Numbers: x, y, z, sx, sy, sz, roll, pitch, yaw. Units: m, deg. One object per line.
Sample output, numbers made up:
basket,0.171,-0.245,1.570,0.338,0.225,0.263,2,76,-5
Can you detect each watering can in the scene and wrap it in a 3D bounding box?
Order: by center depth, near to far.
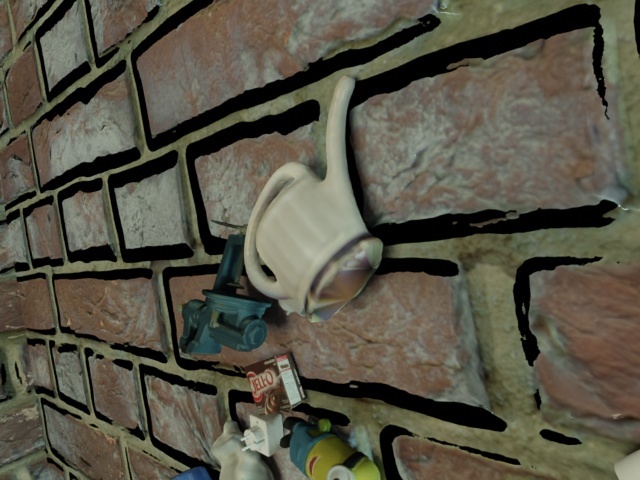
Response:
watering can,0.002,-0.036,0.724,0.228,0.104,0.342,48,119,29

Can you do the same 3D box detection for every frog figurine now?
frog figurine,-0.150,0.434,0.982,0.163,0.122,0.134,-99,18,-54
